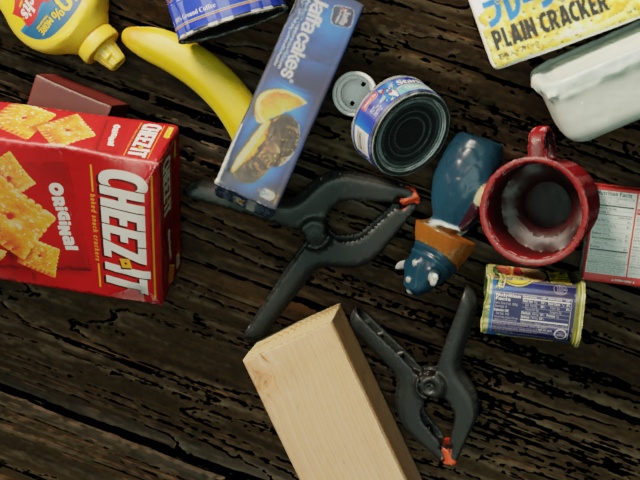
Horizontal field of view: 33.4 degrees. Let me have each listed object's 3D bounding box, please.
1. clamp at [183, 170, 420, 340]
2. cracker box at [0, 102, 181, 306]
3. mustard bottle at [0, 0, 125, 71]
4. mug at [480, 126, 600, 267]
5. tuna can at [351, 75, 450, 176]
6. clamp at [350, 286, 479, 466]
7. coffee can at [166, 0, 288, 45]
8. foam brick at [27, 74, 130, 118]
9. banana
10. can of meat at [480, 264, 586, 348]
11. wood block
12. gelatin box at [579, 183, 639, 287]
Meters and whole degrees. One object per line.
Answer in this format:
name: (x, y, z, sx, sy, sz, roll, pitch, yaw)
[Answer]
clamp: (-0.007, 0.001, 0.993, 0.210, 0.036, 0.164, -13, 108, 4)
cracker box: (-0.238, -0.034, 0.966, 0.214, 0.072, 0.164, 9, 129, 6)
mustard bottle: (-0.252, -0.228, 0.979, 0.191, 0.058, 0.096, 45, 102, -2)
mug: (0.194, -0.041, 0.927, 0.093, 0.081, 0.117, -3, 96, 27)
tuna can: (0.072, -0.100, 0.946, 0.086, 0.034, 0.086, -18, 129, -24)
clamp: (0.094, 0.128, 1.001, 0.120, 0.039, 0.171, -2, 101, 21)
coffee can: (-0.096, -0.254, 0.934, 0.103, 0.102, 0.140, -16, 96, 9)
foam brick: (-0.228, -0.117, 0.996, 0.078, 0.051, 0.053, 24, 102, 3)
banana: (-0.102, -0.131, 0.986, 0.070, 0.037, 0.198, -36, 93, 10)
can of meat: (0.187, 0.056, 0.948, 0.084, 0.102, 0.057, 6, 98, 8)
wood block: (0.018, 0.177, 0.991, 0.091, 0.090, 0.206, -25, 94, 10)
gelatin box: (0.277, -0.004, 0.963, 0.073, 0.030, 0.089, 7, 98, 7)
